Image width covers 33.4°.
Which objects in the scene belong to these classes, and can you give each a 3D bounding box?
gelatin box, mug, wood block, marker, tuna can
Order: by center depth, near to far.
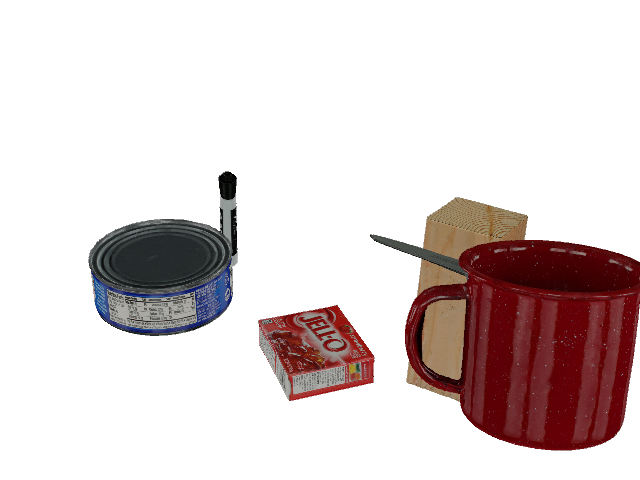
[{"bbox_3d":[0.100,0.050,0.526,0.117,0.081,0.093,2,15,-3],"label":"mug"},{"bbox_3d":[-0.095,0.021,0.646,0.086,0.034,0.086,0,29,0],"label":"tuna can"},{"bbox_3d":[-0.005,0.090,0.879,0.073,0.030,0.089,-10,29,-16],"label":"gelatin box"},{"bbox_3d":[-0.097,-0.022,1.123,0.020,0.121,0.020,2,41,-2],"label":"marker"},{"bbox_3d":[0.166,0.068,1.214,0.090,0.206,0.090,17,25,26],"label":"wood block"}]

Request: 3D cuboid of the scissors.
[{"bbox_3d":[0.113,0.034,0.735,0.202,0.016,0.096,10,31,21],"label":"scissors"}]
